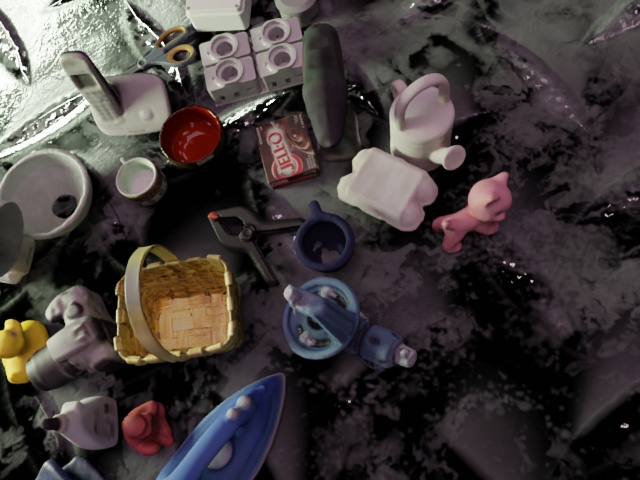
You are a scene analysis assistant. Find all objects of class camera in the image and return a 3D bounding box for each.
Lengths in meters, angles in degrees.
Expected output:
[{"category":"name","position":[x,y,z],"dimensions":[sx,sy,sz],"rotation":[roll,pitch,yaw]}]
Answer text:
[{"category":"camera","position":[-0.398,0.162,0.902],"dimensions":[0.137,0.101,0.143],"rotation":[-33,71,-3]}]

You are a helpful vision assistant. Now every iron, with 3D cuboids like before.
[{"category":"iron","position":[-0.142,0.289,0.804],"dimensions":[0.118,0.141,0.258],"rotation":[33,80,17]}]

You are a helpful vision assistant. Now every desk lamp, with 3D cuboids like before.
[{"category":"desk lamp","position":[-0.553,0.003,0.915],"dimensions":[0.203,0.214,0.118],"rotation":[5,73,10]}]

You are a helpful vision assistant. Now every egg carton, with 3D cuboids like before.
[{"category":"egg carton","position":[0.109,-0.082,0.924],"dimensions":[0.150,0.069,0.107],"rotation":[27,78,15]}]

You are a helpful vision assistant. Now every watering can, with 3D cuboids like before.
[{"category":"watering can","position":[0.163,-0.183,0.883],"dimensions":[0.172,0.194,0.101],"rotation":[37,81,17]}]

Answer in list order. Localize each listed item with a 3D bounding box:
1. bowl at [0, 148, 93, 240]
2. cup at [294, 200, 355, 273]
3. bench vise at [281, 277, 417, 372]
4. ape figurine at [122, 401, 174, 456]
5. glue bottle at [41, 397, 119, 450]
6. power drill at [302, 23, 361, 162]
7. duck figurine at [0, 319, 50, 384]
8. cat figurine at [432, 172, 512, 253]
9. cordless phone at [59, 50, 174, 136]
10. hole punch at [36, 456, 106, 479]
[{"category":"bowl","position":[-0.464,-0.070,0.999],"dimensions":[0.167,0.075,0.167],"rotation":[-2,72,7]},{"category":"cup","position":[0.008,0.003,0.898],"dimensions":[0.091,0.095,0.117],"rotation":[-18,71,2]},{"category":"bench vise","position":[0.034,0.108,0.795],"dimensions":[0.207,0.220,0.121],"rotation":[5,73,10]},{"category":"ape figurine","position":[-0.263,0.278,0.851],"dimensions":[0.076,0.092,0.078],"rotation":[14,75,12]},{"category":"glue bottle","position":[-0.346,0.263,0.824],"dimensions":[0.037,0.173,0.078],"rotation":[-10,71,5]},{"category":"power drill","position":[0.018,-0.210,0.904],"dimensions":[0.075,0.208,0.229],"rotation":[-9,71,6]},{"category":"duck figurine","position":[-0.488,0.176,0.918],"dimensions":[0.077,0.086,0.104],"rotation":[-3,72,7]},{"category":"cat figurine","position":[0.236,-0.045,0.869],"dimensions":[0.128,0.118,0.067],"rotation":[-29,71,-1]},{"category":"cordless phone","position":[-0.345,-0.260,0.984],"dimensions":[0.147,0.185,0.094],"rotation":[-7,72,6]},{"category":"hole punch","position":[-0.370,0.385,0.832],"dimensions":[0.108,0.091,0.101],"rotation":[35,80,17]}]
